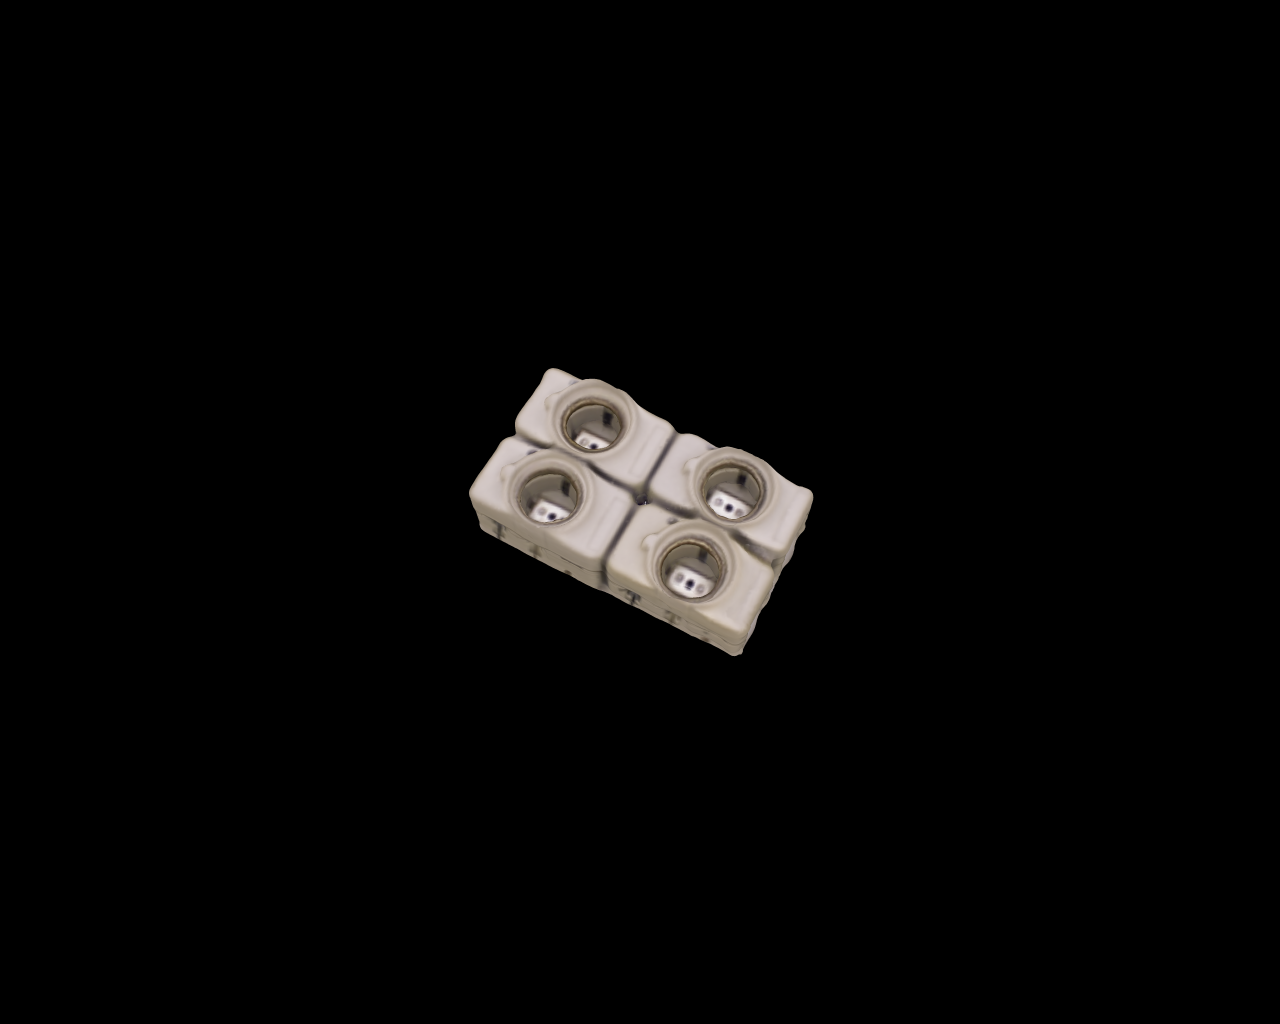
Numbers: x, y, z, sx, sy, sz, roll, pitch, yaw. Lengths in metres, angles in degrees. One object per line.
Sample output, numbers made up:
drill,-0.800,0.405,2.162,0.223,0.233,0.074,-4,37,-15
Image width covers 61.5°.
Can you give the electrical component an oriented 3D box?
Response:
electrical component,0.001,-0.003,0.650,0.186,0.105,0.060,26,-20,11
